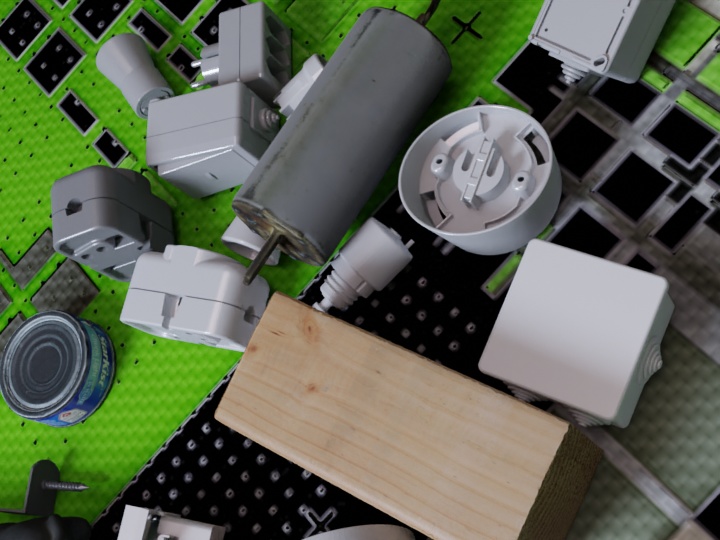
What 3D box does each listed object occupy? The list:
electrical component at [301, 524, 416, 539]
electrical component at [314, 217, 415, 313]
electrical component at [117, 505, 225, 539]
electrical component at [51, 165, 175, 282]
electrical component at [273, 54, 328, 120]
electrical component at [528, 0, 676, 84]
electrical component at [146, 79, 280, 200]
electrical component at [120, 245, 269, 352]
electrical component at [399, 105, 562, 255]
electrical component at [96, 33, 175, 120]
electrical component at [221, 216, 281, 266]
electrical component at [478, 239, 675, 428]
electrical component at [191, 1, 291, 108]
[{"bbox_3d":[-0.007,0.191,0.632,0.099,0.099,0.064,-23,58,17],"label":"electrical component"},{"bbox_3d":[0.000,0.000,0.727,0.078,0.040,0.040,-45,60,5],"label":"electrical component"},{"bbox_3d":[-0.130,0.220,0.695,0.063,0.078,0.121,10,76,8],"label":"electrical component"},{"bbox_3d":[-0.181,-0.036,0.793,0.054,0.095,0.059,-18,66,19],"label":"electrical component"},{"bbox_3d":[-0.036,-0.129,0.790,0.046,0.040,0.040,-40,60,15],"label":"electrical component"},{"bbox_3d":[0.159,-0.164,0.694,0.062,0.061,0.096,33,109,32],"label":"electrical component"},{"bbox_3d":[-0.103,-0.095,0.796,0.096,0.062,0.061,-9,69,22],"label":"electrical component"},{"bbox_3d":[-0.116,0.019,0.767,0.095,0.054,0.059,7,76,27],"label":"electrical component"},{"bbox_3d":[0.080,-0.059,0.695,0.099,0.064,0.099,-8,69,23],"label":"electrical component"},{"bbox_3d":[-0.178,-0.153,0.865,0.044,0.044,0.065,-40,65,8],"label":"electrical component"},{"bbox_3d":[-0.067,-0.041,0.774,0.044,0.044,0.065,15,75,29],"label":"electrical component"},{"bbox_3d":[0.132,0.039,0.646,0.100,0.048,0.099,19,82,30],"label":"electrical component"},{"bbox_3d":[-0.096,-0.158,0.823,0.077,0.047,0.065,-10,68,22],"label":"electrical component"}]
